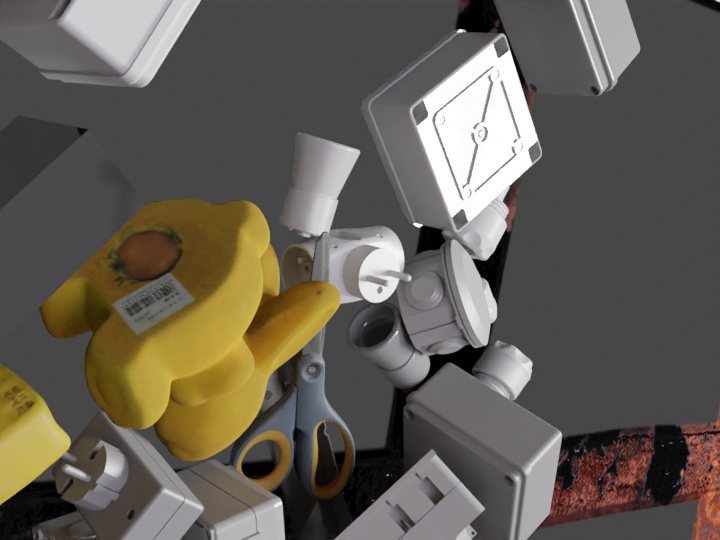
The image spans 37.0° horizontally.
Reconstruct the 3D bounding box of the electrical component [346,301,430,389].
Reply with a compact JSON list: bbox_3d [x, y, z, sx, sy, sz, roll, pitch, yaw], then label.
[{"bbox_3d":[0.024,0.059,0.794,0.044,0.044,0.065,-55,135,-17],"label":"electrical component"}]

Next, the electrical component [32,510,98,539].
[{"bbox_3d":[-0.155,0.198,0.655,0.061,0.062,0.096,-12,109,-39],"label":"electrical component"}]

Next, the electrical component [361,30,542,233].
[{"bbox_3d":[0.069,-0.101,0.781,0.109,0.056,0.108,-41,125,-26],"label":"electrical component"}]

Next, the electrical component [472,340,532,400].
[{"bbox_3d":[0.109,0.092,0.876,0.062,0.043,0.043,-52,129,-18],"label":"electrical component"}]

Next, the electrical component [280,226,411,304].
[{"bbox_3d":[0.000,0.000,0.730,0.077,0.079,0.043,-14,110,-39],"label":"electrical component"}]

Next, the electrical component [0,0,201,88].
[{"bbox_3d":[-0.129,-0.154,0.557,0.056,0.109,0.108,38,75,-38],"label":"electrical component"}]

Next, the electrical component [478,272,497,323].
[{"bbox_3d":[0.084,0.016,0.840,0.035,0.035,0.061,-39,122,-28],"label":"electrical component"}]

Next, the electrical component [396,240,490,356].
[{"bbox_3d":[0.061,0.022,0.786,0.080,0.051,0.080,-17,90,-75],"label":"electrical component"}]

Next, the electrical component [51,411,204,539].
[{"bbox_3d":[-0.145,0.118,0.606,0.047,0.083,0.076,-51,137,-3],"label":"electrical component"}]

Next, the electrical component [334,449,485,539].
[{"bbox_3d":[-0.003,0.211,0.729,0.186,0.060,0.105,-41,170,-10],"label":"electrical component"}]

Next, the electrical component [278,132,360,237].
[{"bbox_3d":[-0.030,-0.055,0.717,0.044,0.044,0.065,11,98,-43],"label":"electrical component"}]

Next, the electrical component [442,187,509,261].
[{"bbox_3d":[0.094,-0.042,0.827,0.043,0.043,0.062,41,72,-40],"label":"electrical component"}]

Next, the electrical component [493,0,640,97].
[{"bbox_3d":[0.156,-0.193,0.821,0.057,0.078,0.113,-48,128,-26],"label":"electrical component"}]

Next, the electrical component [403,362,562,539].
[{"bbox_3d":[0.089,0.142,0.808,0.056,0.109,0.108,-38,144,-31],"label":"electrical component"}]

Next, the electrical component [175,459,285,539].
[{"bbox_3d":[-0.085,0.169,0.686,0.061,0.096,0.061,-17,112,-38],"label":"electrical component"}]
